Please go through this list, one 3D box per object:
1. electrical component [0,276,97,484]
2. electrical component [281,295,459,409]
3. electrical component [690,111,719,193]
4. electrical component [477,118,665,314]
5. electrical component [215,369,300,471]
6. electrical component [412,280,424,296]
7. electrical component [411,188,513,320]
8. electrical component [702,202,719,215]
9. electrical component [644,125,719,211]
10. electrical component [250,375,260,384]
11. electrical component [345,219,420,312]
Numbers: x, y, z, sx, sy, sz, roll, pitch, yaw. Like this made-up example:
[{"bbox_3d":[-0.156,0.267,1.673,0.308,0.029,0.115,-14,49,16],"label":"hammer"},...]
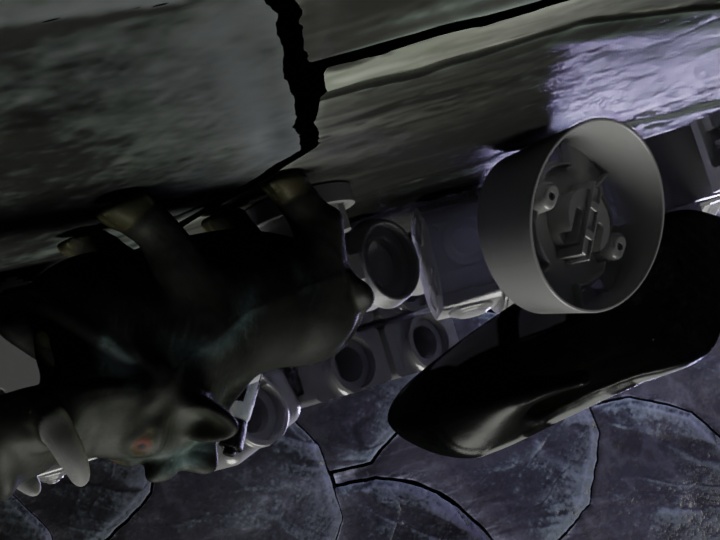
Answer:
[{"bbox_3d":[-0.174,0.056,0.500,0.100,0.099,0.048,-13,-173,-33],"label":"electrical component"},{"bbox_3d":[0.004,0.053,0.975,0.186,0.105,0.060,-12,173,-43],"label":"electrical component"},{"bbox_3d":[0.262,-0.081,0.670,0.089,0.055,0.050,-15,174,-21],"label":"electrical component"},{"bbox_3d":[0.112,-0.025,0.572,0.099,0.099,0.064,-12,179,-41],"label":"electrical component"},{"bbox_3d":[-0.098,0.121,0.885,0.059,0.053,0.095,-23,-173,45],"label":"electrical component"},{"bbox_3d":[0.050,-0.009,0.841,0.044,0.044,0.065,-15,170,-19],"label":"electrical component"},{"bbox_3d":[0.066,-0.009,0.676,0.051,0.080,0.080,-12,174,-7],"label":"electrical component"},{"bbox_3d":[0.234,-0.043,0.842,0.099,0.064,0.099,-35,153,-21],"label":"electrical component"},{"bbox_3d":[0.206,-0.055,0.734,0.108,0.060,0.108,-17,175,-2],"label":"electrical component"},{"bbox_3d":[-0.137,0.067,0.828,0.057,0.078,0.113,-16,176,-40],"label":"electrical component"},{"bbox_3d":[0.000,0.000,0.680,0.057,0.058,0.078,-18,177,42],"label":"electrical component"}]
